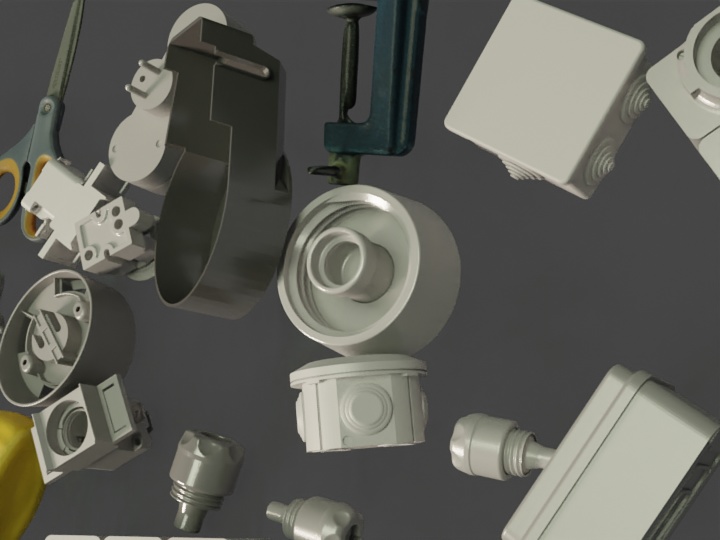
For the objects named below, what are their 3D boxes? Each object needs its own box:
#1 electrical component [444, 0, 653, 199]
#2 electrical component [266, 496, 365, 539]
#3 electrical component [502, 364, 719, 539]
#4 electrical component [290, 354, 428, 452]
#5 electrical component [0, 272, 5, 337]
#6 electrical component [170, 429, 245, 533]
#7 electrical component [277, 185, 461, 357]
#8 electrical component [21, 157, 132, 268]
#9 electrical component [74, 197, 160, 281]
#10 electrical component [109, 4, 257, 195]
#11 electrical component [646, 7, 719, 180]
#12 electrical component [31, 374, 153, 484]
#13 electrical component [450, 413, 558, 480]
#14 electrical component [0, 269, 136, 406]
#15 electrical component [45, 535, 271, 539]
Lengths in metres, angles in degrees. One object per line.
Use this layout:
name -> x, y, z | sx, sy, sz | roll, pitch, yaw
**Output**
electrical component -> 0.112, -0.098, 0.622 | 0.100, 0.048, 0.099 | 32, 94, 32
electrical component -> -0.030, 0.153, 0.650 | 0.061, 0.035, 0.035 | 10, 83, 33
electrical component -> 0.131, 0.109, 0.543 | 0.057, 0.078, 0.113 | 35, 96, 28
electrical component -> 0.001, 0.078, 0.625 | 0.080, 0.080, 0.051 | -10, 78, 27
electrical component -> -0.301, 0.038, 0.827 | 0.079, 0.043, 0.077 | 31, 94, 32
electrical component -> -0.102, 0.136, 0.690 | 0.043, 0.043, 0.062 | 17, 89, 32
electrical component -> 0.000, 0.000, 0.655 | 0.108, 0.060, 0.108 | -7, 74, 28
electrical component -> -0.209, -0.046, 0.788 | 0.064, 0.042, 0.081 | 36, 93, 20
electrical component -> -0.162, -0.019, 0.754 | 0.066, 0.055, 0.048 | -26, 66, 22
electrical component -> -0.135, -0.124, 0.754 | 0.052, 0.074, 0.138 | 33, 95, 31
electrical component -> 0.225, -0.065, 0.542 | 0.089, 0.062, 0.150 | -37, 63, 17
electrical component -> -0.179, 0.109, 0.728 | 0.081, 0.064, 0.042 | -31, 63, 19
electrical component -> 0.083, 0.100, 0.598 | 0.061, 0.035, 0.035 | 7, 82, 29
electrical component -> -0.210, 0.050, 0.760 | 0.099, 0.064, 0.099 | -8, 74, 28
electrical component -> -0.131, 0.214, 0.676 | 0.150, 0.062, 0.089 | -7, 75, 28
